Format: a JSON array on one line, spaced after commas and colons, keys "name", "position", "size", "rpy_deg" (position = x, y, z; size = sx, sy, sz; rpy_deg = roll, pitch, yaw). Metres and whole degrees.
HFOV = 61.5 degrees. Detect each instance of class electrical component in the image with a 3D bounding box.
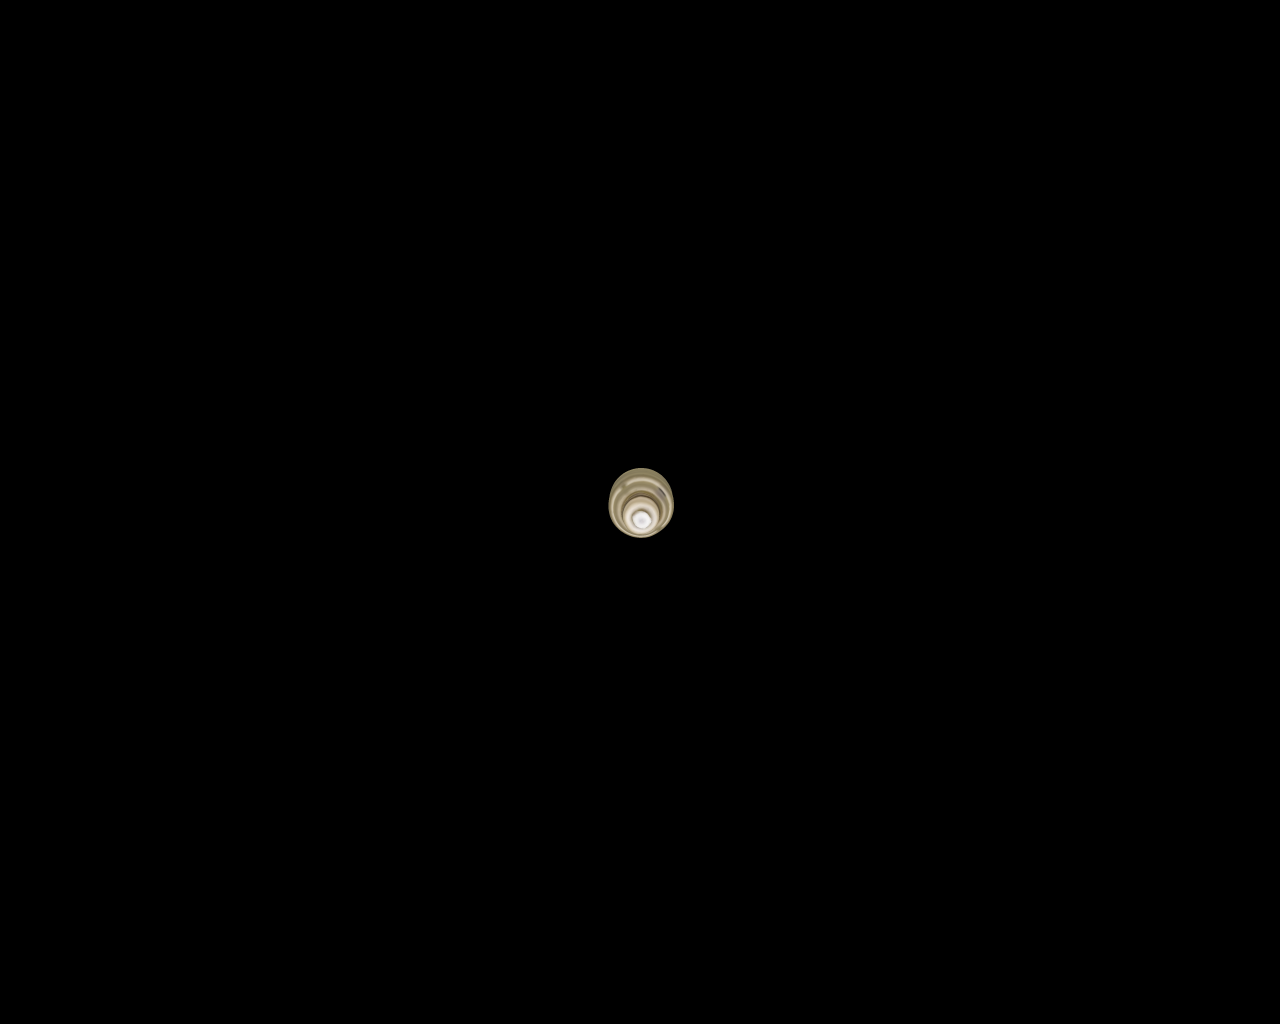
[{"name": "electrical component", "position": [0.001, -0.003, 0.650], "size": [0.040, 0.040, 0.078], "rpy_deg": [0, 12, 0]}]
